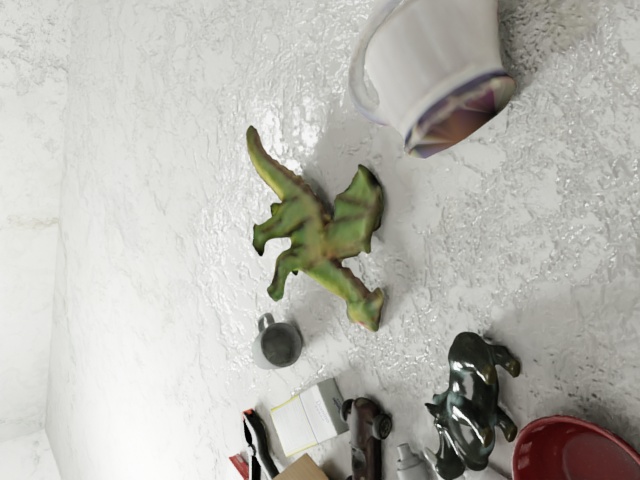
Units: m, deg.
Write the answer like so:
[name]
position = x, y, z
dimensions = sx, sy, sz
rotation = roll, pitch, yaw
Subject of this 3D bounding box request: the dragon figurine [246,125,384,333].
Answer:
[dragon figurine]
position = 0.003, -0.042, 0.843
dimensions = 0.240, 0.122, 0.413
rotation = -21, 80, 32

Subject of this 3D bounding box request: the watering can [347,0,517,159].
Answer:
[watering can]
position = 0.154, -0.240, 0.603
dimensions = 0.342, 0.104, 0.227
rotation = -39, 68, 46
